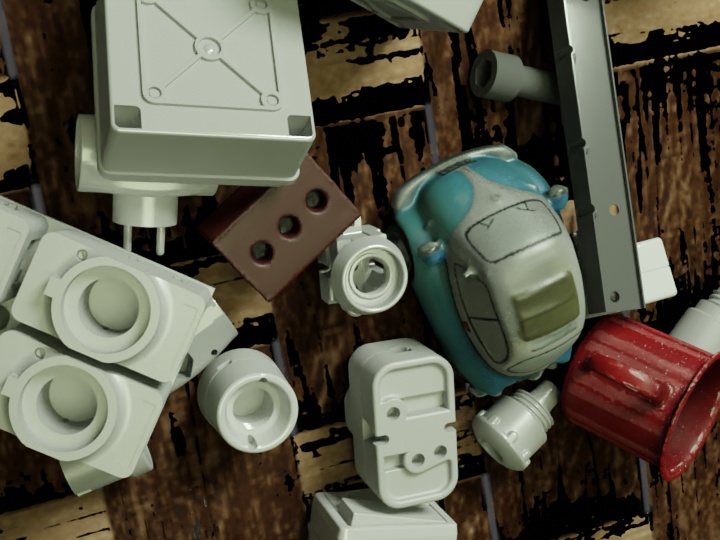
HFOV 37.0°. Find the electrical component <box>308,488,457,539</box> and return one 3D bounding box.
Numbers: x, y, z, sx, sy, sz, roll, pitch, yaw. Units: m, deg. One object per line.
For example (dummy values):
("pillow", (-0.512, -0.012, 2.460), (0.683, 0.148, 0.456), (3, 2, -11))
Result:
("electrical component", (0.020, 0.176, 0.700), (0.096, 0.062, 0.061), (3, 100, -20))

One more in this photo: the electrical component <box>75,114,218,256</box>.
("electrical component", (-0.122, -0.047, 0.613), (0.077, 0.043, 0.079), (1, 101, -19))

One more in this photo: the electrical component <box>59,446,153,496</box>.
("electrical component", (-0.152, 0.109, 0.638), (0.046, 0.040, 0.040), (-23, 108, -9))

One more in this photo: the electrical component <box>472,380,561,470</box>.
("electrical component", (0.110, 0.101, 0.727), (0.062, 0.048, 0.048), (-42, 111, -15))

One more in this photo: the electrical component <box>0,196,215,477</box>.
("electrical component", (-0.185, 0.023, 0.569), (0.186, 0.060, 0.105), (24, 93, -5))

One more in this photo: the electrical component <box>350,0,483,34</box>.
("electrical component", (0.009, -0.180, 0.598), (0.109, 0.109, 0.056), (24, 95, -22))

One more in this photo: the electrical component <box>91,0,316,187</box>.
("electrical component", (-0.087, -0.104, 0.582), (0.109, 0.056, 0.108), (0, 66, -20))

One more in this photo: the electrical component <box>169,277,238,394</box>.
("electrical component", (-0.125, 0.030, 0.628), (0.077, 0.043, 0.079), (-37, 110, -9))

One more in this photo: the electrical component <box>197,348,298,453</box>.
("electrical component", (-0.068, 0.080, 0.657), (0.055, 0.047, 0.055), (-4, 102, -19))

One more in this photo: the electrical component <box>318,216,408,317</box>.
("electrical component", (0.000, 0.000, 0.660), (0.048, 0.055, 0.066), (-9, 104, -18))

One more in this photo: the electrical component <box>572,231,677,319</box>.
("electrical component", (0.164, -0.011, 0.713), (0.047, 0.066, 0.076), (-14, 86, -16))

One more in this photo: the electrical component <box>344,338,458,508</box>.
("electrical component", (0.025, 0.095, 0.686), (0.054, 0.059, 0.095), (-8, 104, -18))

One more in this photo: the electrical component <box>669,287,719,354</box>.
("electrical component", (0.250, 0.039, 0.766), (0.040, 0.040, 0.078), (38, 87, -22))
